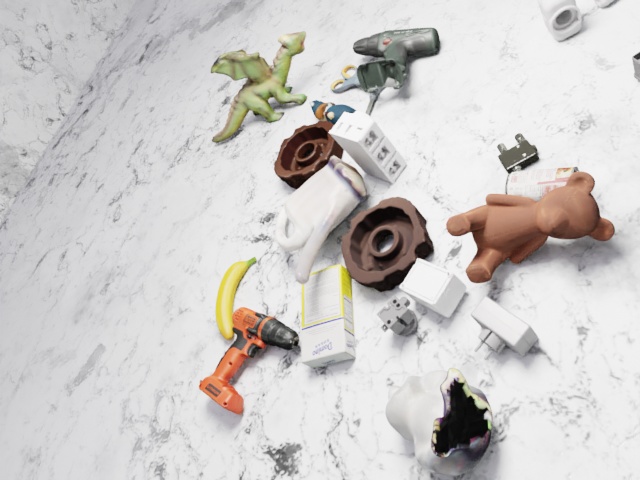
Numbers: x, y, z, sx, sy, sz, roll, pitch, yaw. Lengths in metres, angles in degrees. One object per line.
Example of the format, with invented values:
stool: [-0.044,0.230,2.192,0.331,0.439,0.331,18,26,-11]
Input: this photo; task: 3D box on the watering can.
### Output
watering can: [0.003,-0.052,1.034,0.223,0.103,0.353,-42,25,8]

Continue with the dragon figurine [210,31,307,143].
dragon figurine: [-0.193,-0.417,1.385,0.407,0.239,0.125,-29,51,16]

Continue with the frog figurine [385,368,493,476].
frog figurine: [0.162,0.257,0.733,0.157,0.122,0.140,134,144,-60]
